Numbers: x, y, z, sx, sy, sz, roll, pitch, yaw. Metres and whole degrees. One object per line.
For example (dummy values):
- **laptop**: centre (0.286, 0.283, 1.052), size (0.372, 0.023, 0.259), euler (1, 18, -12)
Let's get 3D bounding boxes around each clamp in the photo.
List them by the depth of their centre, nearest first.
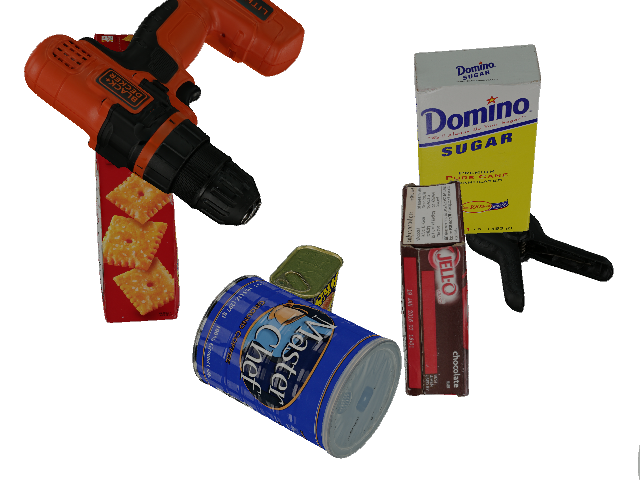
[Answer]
- **clamp**: centre (0.211, 0.005, 1.080), size (0.120, 0.039, 0.171), euler (-7, 39, -18)

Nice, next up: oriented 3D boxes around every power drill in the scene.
- **power drill**: centre (-0.087, -0.112, 0.762), size (0.187, 0.184, 0.057), euler (-52, -1, -43)

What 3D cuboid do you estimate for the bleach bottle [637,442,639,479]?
- **bleach bottle**: centre (0.283, 0.095, 0.710), size (0.103, 0.068, 0.250), euler (12, 23, 24)

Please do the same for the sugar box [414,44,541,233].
- **sugar box**: centre (0.123, -0.074, 0.850), size (0.093, 0.048, 0.176), euler (-4, -36, 6)

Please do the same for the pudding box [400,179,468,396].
- **pudding box**: centre (0.065, 0.024, 0.611), size (0.039, 0.090, 0.113), euler (-1, 20, 4)

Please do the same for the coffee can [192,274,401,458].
- **coffee can**: centre (-0.019, 0.101, 0.876), size (0.140, 0.103, 0.102), euler (24, 12, 29)

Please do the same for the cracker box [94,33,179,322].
- **cracker box**: centre (-0.164, -0.059, 0.951), size (0.072, 0.214, 0.164), euler (-2, 27, -11)

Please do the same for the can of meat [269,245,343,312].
- **can of meat**: centre (-0.020, 0.066, 1.159), size (0.057, 0.084, 0.102), euler (18, 30, 15)
